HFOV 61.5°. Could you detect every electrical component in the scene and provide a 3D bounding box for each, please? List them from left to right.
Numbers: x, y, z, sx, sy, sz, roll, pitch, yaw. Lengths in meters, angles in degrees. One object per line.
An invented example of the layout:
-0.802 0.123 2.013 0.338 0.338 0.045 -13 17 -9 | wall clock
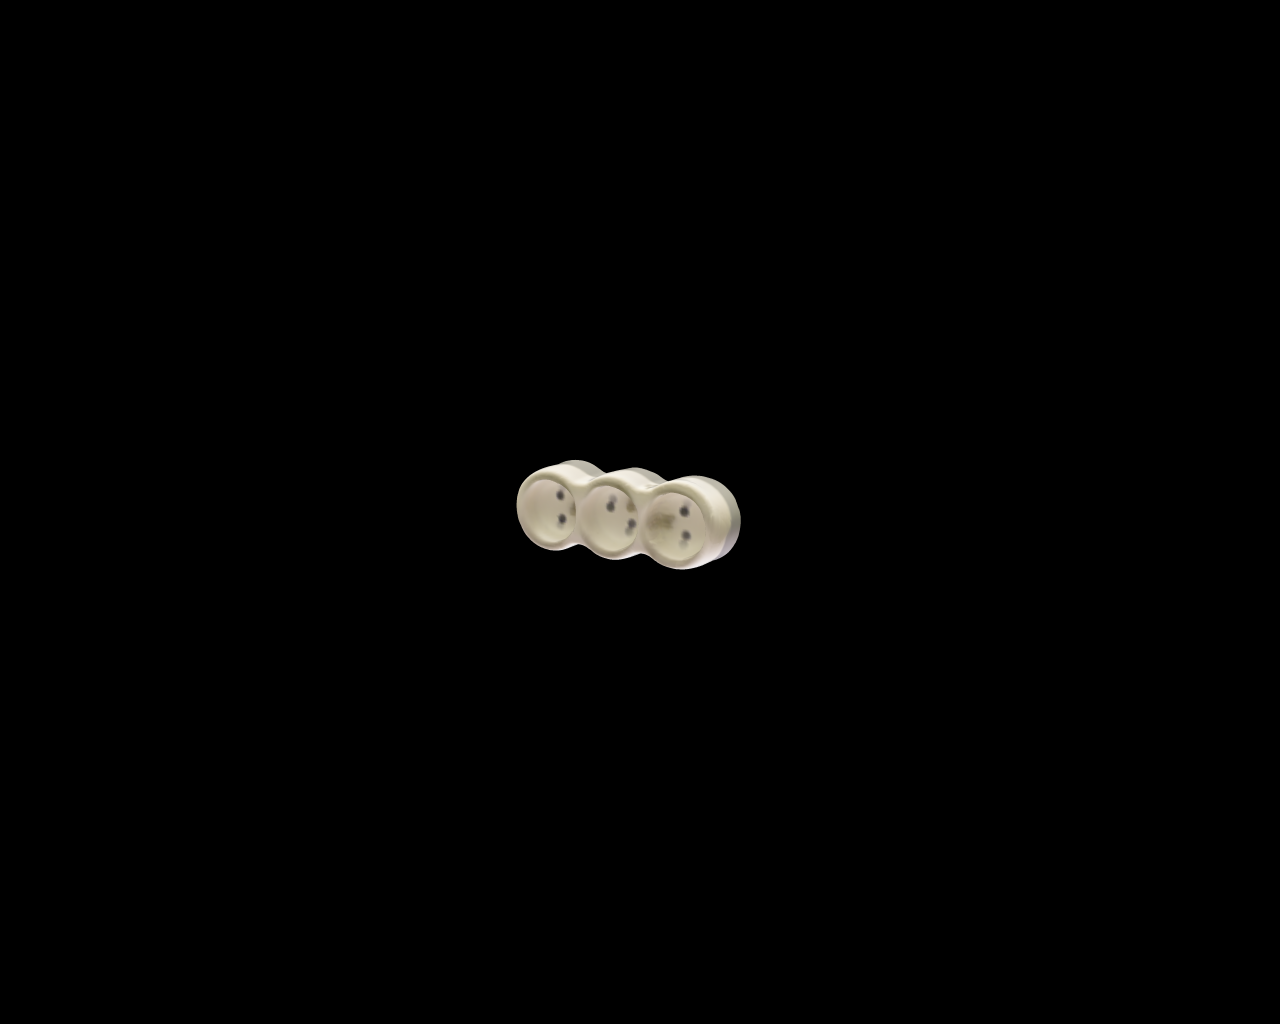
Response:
0.001 -0.003 0.650 0.138 0.052 0.074 8 15 30 | electrical component
